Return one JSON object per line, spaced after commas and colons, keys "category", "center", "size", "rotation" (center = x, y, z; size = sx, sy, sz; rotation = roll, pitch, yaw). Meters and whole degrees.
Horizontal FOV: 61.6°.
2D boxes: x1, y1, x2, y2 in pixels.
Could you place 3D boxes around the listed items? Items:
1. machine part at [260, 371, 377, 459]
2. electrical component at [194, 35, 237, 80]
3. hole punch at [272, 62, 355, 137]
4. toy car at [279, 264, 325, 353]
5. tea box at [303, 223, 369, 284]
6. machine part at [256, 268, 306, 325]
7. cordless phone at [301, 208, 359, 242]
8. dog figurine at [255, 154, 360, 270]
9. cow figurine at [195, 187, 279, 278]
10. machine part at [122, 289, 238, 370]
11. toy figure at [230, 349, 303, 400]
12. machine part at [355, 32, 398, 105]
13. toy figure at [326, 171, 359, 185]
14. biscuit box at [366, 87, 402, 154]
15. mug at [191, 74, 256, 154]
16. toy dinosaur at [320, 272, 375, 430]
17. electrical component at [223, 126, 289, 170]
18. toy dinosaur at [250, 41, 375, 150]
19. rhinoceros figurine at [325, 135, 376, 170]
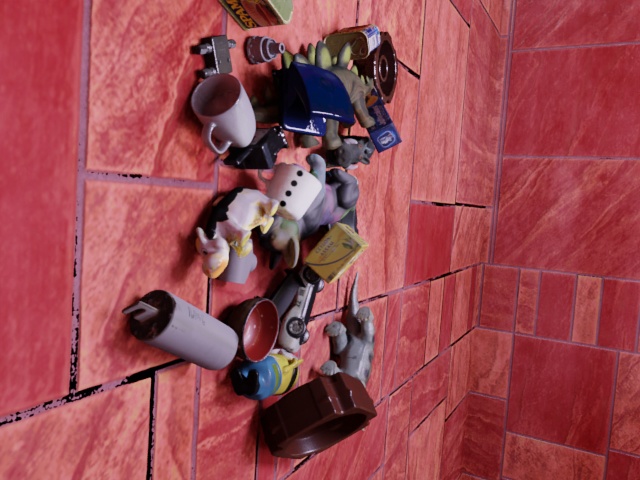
{"category": "machine part", "center": [-0.002, 0.352, 1.078], "size": [0.201, 0.201, 0.087], "rotation": [43, 17, -57]}
{"category": "electrical component", "center": [-0.159, -0.285, 0.839], "size": [0.094, 0.021, 0.063], "rotation": [-43, 132, -52]}
{"category": "hole punch", "center": [-0.006, -0.245, 0.924], "size": [0.142, 0.092, 0.115], "rotation": [-1, 88, -39]}
{"category": "toy car", "center": [-0.036, 0.133, 1.110], "size": [0.073, 0.056, 0.201], "rotation": [75, 29, -66]}
{"category": "tea box", "center": [0.035, 0.023, 1.040], "size": [0.098, 0.068, 0.169], "rotation": [-48, 174, 5]}
{"category": "machine part", "center": [-0.082, 0.116, 1.041], "size": [0.139, 0.039, 0.084], "rotation": [-51, 133, -34]}
{"category": "cordless phone", "center": [-0.003, -0.003, 1.151], "size": [0.184, 0.089, 0.146], "rotation": [-33, 125, -42]}
{"category": "dog figurine", "center": [-0.026, -0.038, 1.029], "size": [0.191, 0.109, 0.219], "rotation": [27, 72, -33]}
{"category": "cow figurine", "center": [-0.148, -0.019, 0.850], "size": [0.167, 0.098, 0.068], "rotation": [-50, 169, -37]}
{"category": "machine part", "center": [-0.196, 0.136, 0.795], "size": [0.243, 0.079, 0.079], "rotation": [50, 52, -54]}
{"category": "toy figure", "center": [-0.101, 0.252, 0.994], "size": [0.089, 0.082, 0.180], "rotation": [-67, 161, 8]}
{"category": "machine part", "center": [0.145, -0.428, 1.347], "size": [0.179, 0.056, 0.179], "rotation": [-19, 112, -61]}
{"category": "toy figure", "center": [0.051, -0.126, 1.221], "size": [0.154, 0.058, 0.064], "rotation": [-3, 79, -60]}
{"category": "biscuit box", "center": [0.124, -0.281, 1.222], "size": [0.062, 0.059, 0.203], "rotation": [56, 13, -41]}
{"category": "mug", "center": [-0.143, -0.181, 0.832], "size": [0.107, 0.081, 0.109], "rotation": [56, 42, -62]}
{"category": "toy dinosaur", "center": [0.077, 0.294, 1.308], "size": [0.192, 0.131, 0.405], "rotation": [78, 26, -52]}
{"category": "electrical component", "center": [-0.112, -0.145, 0.901], "size": [0.119, 0.075, 0.047], "rotation": [-61, 144, -43]}
{"category": "toy dinosaur", "center": [-0.011, -0.277, 1.044], "size": [0.471, 0.105, 0.198], "rotation": [-39, 121, -48]}
{"category": "rhinoceros figurine", "center": [0.068, -0.193, 1.192], "size": [0.190, 0.112, 0.073], "rotation": [-33, 126, -65]}
